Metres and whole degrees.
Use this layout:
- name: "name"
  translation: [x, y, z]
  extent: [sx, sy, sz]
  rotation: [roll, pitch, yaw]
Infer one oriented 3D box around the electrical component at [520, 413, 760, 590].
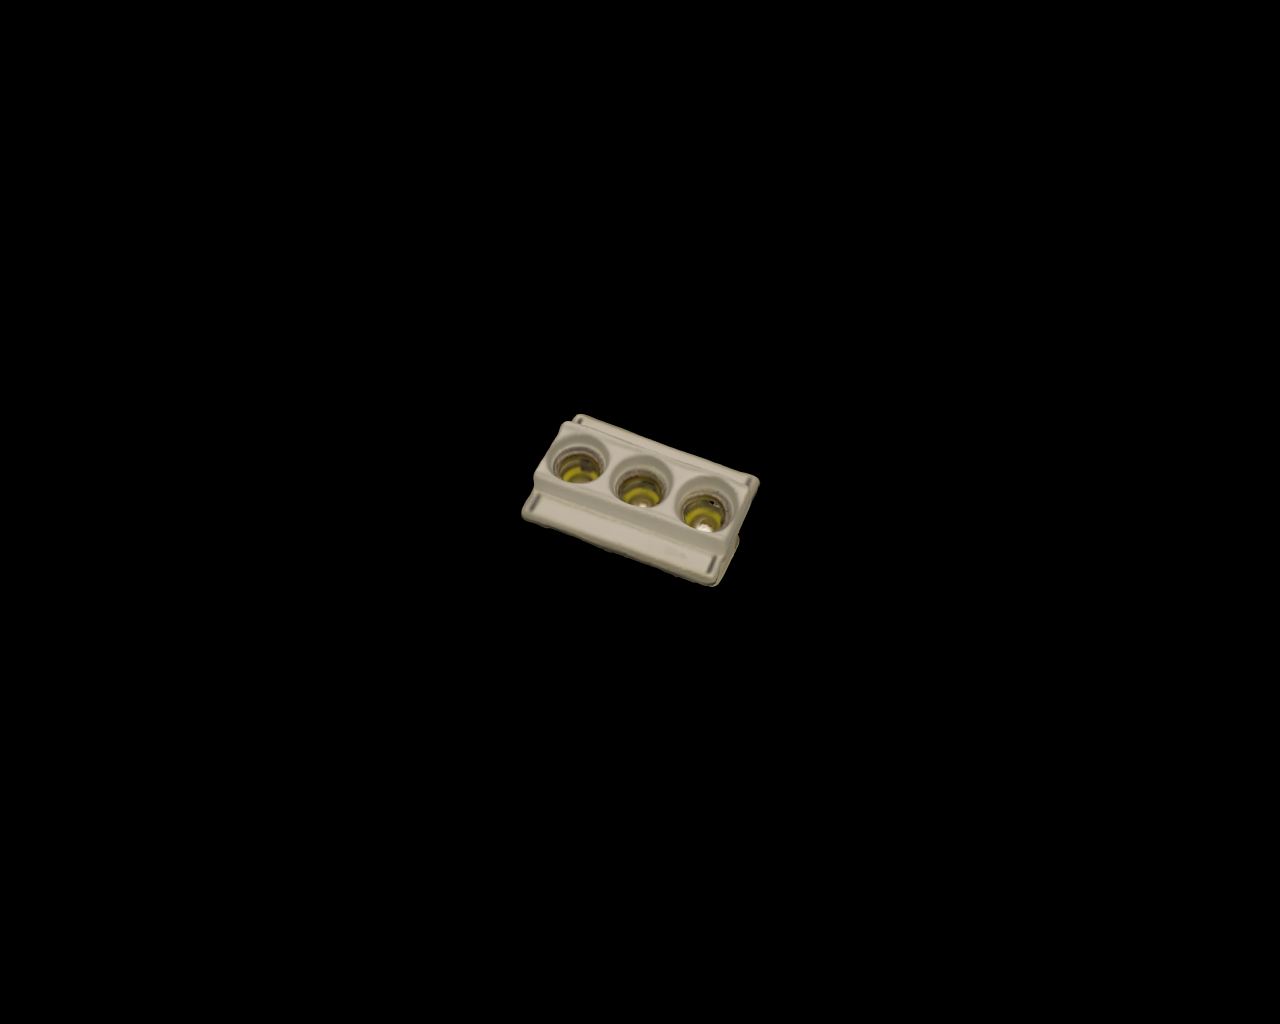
- name: "electrical component"
  translation: [0.001, -0.003, 0.650]
  extent: [0.121, 0.079, 0.063]
  rotation: [20, -31, 13]
